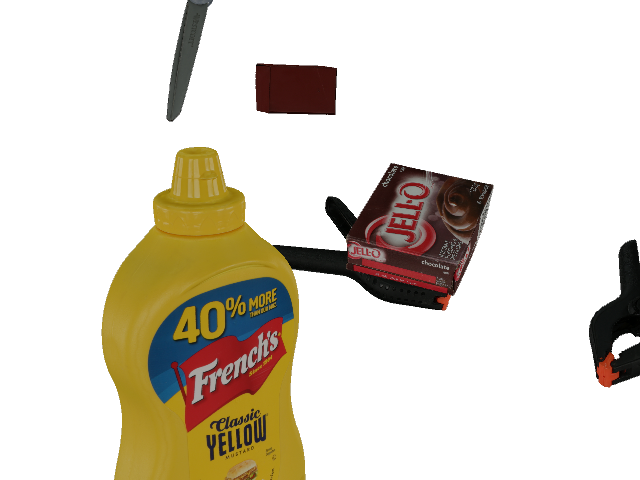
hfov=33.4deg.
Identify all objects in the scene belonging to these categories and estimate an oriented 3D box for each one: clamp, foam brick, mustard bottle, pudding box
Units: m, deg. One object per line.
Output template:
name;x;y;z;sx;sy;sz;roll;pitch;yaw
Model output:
clamp;0.293;0.063;0.981;0.171;0.039;0.120;-35;39;-26
foam brick;-0.027;-0.163;1.152;0.078;0.051;0.053;-1;12;-19
mustard bottle;-0.053;0.052;0.496;0.096;0.192;0.058;-14;22;-35
pudding box;0.080;-0.011;0.850;0.090;0.039;0.113;14;38;16
clamp;0.050;0.027;1.230;0.210;0.036;0.164;30;37;22

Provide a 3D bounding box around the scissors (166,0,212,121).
scissors;-0.064;-0.180;0.742;0.096;0.202;0.016;-4;-13;-6
